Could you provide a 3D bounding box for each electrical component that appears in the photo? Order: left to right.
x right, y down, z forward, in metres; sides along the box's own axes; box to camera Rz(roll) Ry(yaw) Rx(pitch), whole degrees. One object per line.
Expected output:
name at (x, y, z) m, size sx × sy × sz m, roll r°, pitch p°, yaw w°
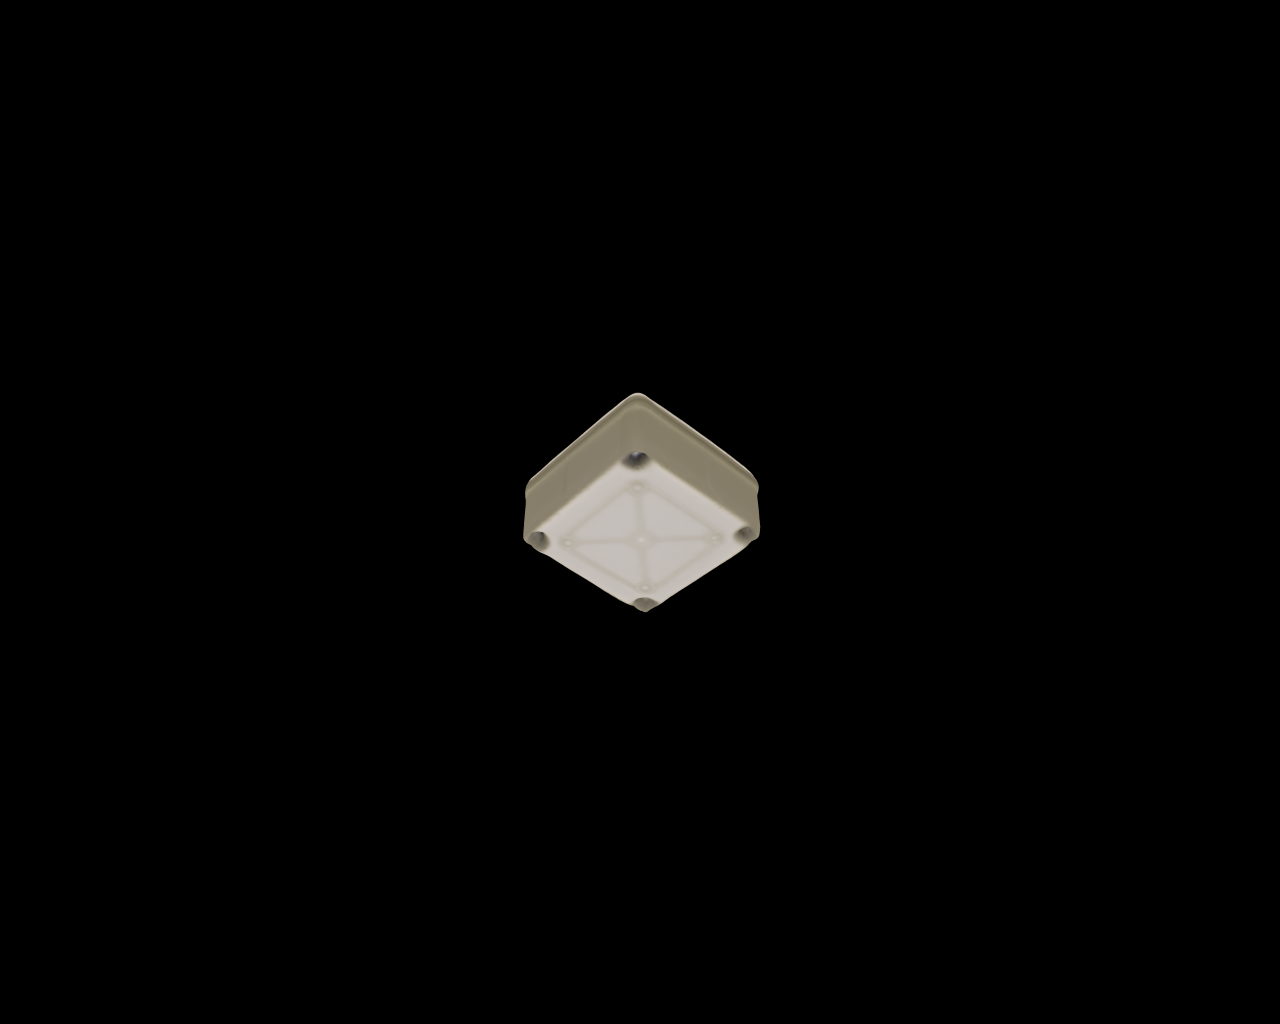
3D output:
electrical component at (0.001, -0.003, 0.650) m, size 0.108 × 0.056 × 0.108 m, roll 33°, pitch -54°, yaw -29°
